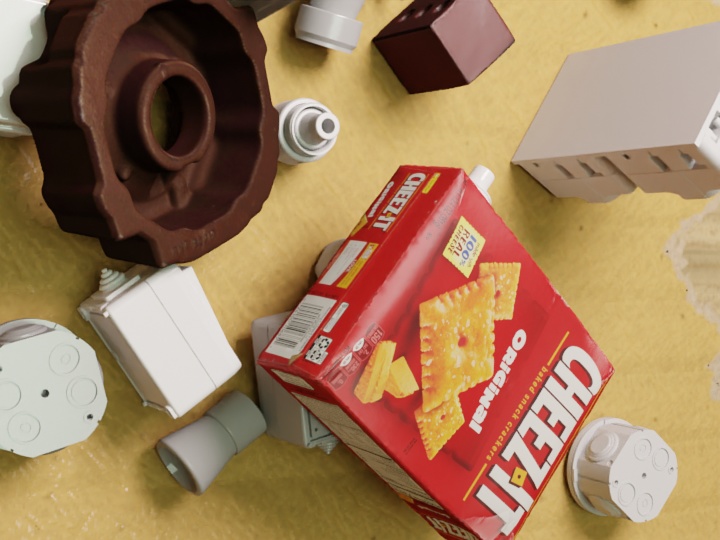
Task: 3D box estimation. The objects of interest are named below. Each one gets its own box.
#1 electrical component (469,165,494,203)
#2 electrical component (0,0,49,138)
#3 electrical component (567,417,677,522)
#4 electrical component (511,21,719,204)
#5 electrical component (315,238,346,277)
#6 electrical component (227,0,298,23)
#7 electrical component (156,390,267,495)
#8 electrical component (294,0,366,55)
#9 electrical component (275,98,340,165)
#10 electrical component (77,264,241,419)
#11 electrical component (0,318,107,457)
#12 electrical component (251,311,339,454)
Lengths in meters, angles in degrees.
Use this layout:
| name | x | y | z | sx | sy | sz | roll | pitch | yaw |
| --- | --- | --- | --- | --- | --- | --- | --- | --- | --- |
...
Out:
| name | x | y | z | sx | sy | sz | roll | pitch | yaw |
| --- | --- | --- | --- | --- | --- | --- | --- | --- | --- |
| electrical component | 0.076 | -0.048 | 0.789 | 0.043 | 0.043 | 0.062 | 44 | 70 | -24 |
| electrical component | -0.232 | -0.120 | 0.602 | 0.113 | 0.057 | 0.078 | 6 | 89 | -30 |
| electrical component | 0.212 | 0.161 | 0.869 | 0.080 | 0.051 | 0.080 | -1 | 92 | -30 |
| electrical component | 0.211 | -0.110 | 0.782 | 0.060 | 0.186 | 0.105 | 37 | 74 | -26 |
| electrical component | 0.000 | 0.000 | 0.735 | 0.043 | 0.062 | 0.043 | -1 | 92 | -30 |
| electrical component | -0.047 | -0.215 | 0.676 | 0.056 | 0.109 | 0.108 | 42 | 72 | -21 |
| electrical component | -0.093 | 0.109 | 0.698 | 0.065 | 0.044 | 0.044 | -38 | 109 | -29 |
| electrical component | -0.017 | -0.178 | 0.725 | 0.045 | 0.045 | 0.055 | 11 | 102 | -30 |
| electrical component | -0.036 | -0.092 | 0.712 | 0.043 | 0.062 | 0.043 | -1 | 92 | -30 |
| electrical component | -0.124 | 0.034 | 0.665 | 0.061 | 0.062 | 0.096 | -38 | 109 | -24 |
| electrical component | -0.192 | 0.070 | 0.634 | 0.080 | 0.051 | 0.080 | -1 | 92 | -30 |
| electrical component | -0.032 | 0.075 | 0.719 | 0.062 | 0.061 | 0.096 | -12 | 101 | -38 |
